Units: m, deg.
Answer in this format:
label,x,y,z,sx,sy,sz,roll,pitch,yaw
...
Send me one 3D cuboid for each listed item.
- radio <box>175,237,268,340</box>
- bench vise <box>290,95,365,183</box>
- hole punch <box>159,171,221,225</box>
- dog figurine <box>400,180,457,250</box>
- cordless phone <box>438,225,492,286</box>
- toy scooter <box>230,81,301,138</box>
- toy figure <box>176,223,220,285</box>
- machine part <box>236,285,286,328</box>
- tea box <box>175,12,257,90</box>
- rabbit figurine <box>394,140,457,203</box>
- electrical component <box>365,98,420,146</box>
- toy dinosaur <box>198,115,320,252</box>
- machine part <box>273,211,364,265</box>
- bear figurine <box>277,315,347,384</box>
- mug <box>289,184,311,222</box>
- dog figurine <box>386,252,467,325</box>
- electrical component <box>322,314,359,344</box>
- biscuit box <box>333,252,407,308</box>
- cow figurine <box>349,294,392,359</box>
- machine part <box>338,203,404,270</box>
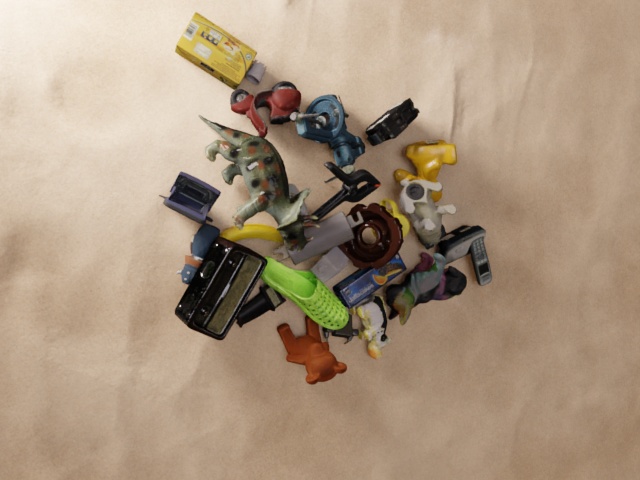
label,x,y,z,sx,sy,sz,roll,pitch,yaw
radio,-0.238,0.114,1.287,0.131,0.073,0.229,34,83,-48
bench vise,0.012,-0.266,1.340,0.240,0.129,0.223,-2,86,-55
hole punch,-0.300,-0.100,1.262,0.142,0.116,0.092,25,90,-17
dog figurine,0.272,-0.070,1.460,0.121,0.190,0.172,-25,74,-8
cordless phone,0.420,0.060,1.545,0.147,0.089,0.184,-24,105,-17
toy scooter,-0.123,-0.314,1.323,0.184,0.075,0.135,-13,72,-16
toy figure,-0.291,0.036,1.303,0.057,0.064,0.154,26,89,-57
machine part,-0.158,0.168,1.369,0.139,0.039,0.084,-37,112,-16
tea box,-0.249,-0.450,1.289,0.169,0.068,0.098,31,83,-19
rabbit figurine,0.295,-0.180,1.475,0.162,0.122,0.173,-14,116,-16
electrical component,0.185,-0.305,1.426,0.134,0.115,0.058,-43,101,-12
toy dinosaur,-0.141,-0.156,1.262,0.192,0.131,0.404,-24,86,4
machine part,-0.003,-0.004,1.357,0.243,0.079,0.079,-24,101,-1
bear figurine,-0.021,0.274,1.337,0.120,0.196,0.131,-17,97,-15
mug,-0.074,-0.088,1.353,0.081,0.109,0.107,-18,87,-20
dog figurine,0.284,0.150,1.489,0.191,0.108,0.219,38,83,-20
electrical component,0.053,0.237,1.444,0.102,0.045,0.078,5,62,-22
biscuit box,0.135,0.104,1.456,0.203,0.059,0.062,-33,103,-15
cow figurine,0.151,0.236,1.467,0.098,0.068,0.167,-23,102,-26
machine part,0.131,-0.010,1.401,0.180,0.056,0.179,3,97,24
